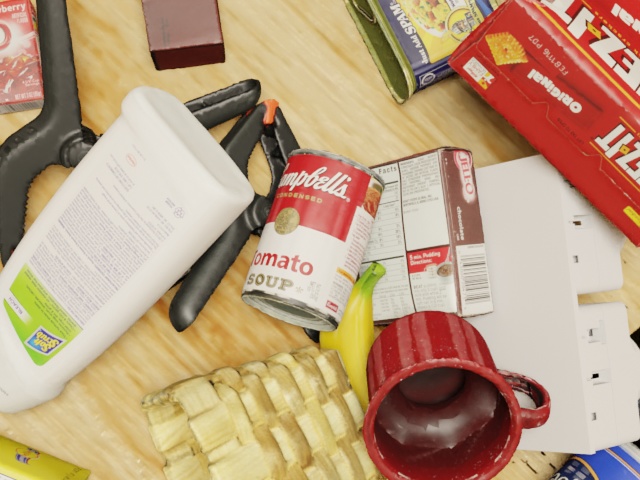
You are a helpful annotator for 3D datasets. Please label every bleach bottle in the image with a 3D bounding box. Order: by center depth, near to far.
[{"bbox_3d":[-0.161,0.023,0.693,0.251,0.068,0.102,-43,80,16],"label":"bleach bottle"}]

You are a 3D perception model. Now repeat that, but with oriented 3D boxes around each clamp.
[{"bbox_3d":[-0.163,-0.070,0.710,0.164,0.036,0.210,37,101,-25],"label":"clamp"},{"bbox_3d":[-0.051,-0.011,0.729,0.120,0.039,0.171,-2,82,-38],"label":"clamp"}]

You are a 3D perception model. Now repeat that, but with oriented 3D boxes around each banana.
[{"bbox_3d":[0.045,0.113,0.729,0.037,0.070,0.198,-33,105,-42],"label":"banana"}]

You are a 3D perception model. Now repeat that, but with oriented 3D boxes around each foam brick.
[{"bbox_3d":[-0.097,-0.164,0.744,0.053,0.051,0.078,-7,86,-3],"label":"foam brick"}]

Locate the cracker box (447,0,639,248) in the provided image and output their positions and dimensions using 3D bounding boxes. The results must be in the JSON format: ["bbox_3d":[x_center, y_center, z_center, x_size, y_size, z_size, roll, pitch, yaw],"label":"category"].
[{"bbox_3d":[0.199,-0.119,0.693,0.164,0.072,0.213,44,43,0],"label":"cracker box"}]

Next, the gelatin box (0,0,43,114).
[{"bbox_3d":[-0.238,-0.124,0.743,0.089,0.030,0.073,-10,87,-5],"label":"gelatin box"}]

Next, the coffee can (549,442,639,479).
[{"bbox_3d":[0.175,0.210,0.710,0.140,0.103,0.103,-42,90,-5],"label":"coffee can"}]

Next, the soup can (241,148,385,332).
[{"bbox_3d":[-0.005,0.001,0.694,0.068,0.068,0.102,19,76,-2],"label":"soup can"}]

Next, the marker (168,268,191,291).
[{"bbox_3d":[-0.128,0.040,0.744,0.121,0.020,0.020,-36,89,-5],"label":"marker"}]

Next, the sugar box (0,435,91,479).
[{"bbox_3d":[-0.243,0.141,0.693,0.176,0.093,0.048,25,84,-2],"label":"sugar box"}]

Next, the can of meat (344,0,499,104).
[{"bbox_3d":[0.073,-0.161,0.752,0.084,0.057,0.102,-27,89,-7],"label":"can of meat"}]

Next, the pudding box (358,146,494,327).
[{"bbox_3d":[0.065,0.000,0.725,0.039,0.090,0.113,-2,84,-43],"label":"pudding box"}]

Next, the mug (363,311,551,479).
[{"bbox_3d":[0.082,0.095,0.655,0.117,0.081,0.093,0,112,-1],"label":"mug"}]
